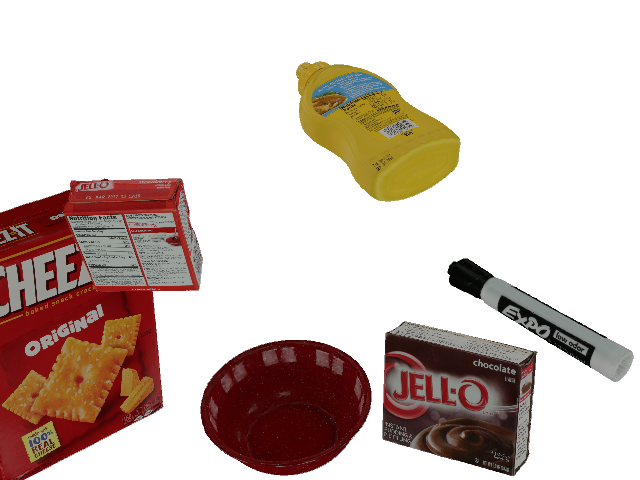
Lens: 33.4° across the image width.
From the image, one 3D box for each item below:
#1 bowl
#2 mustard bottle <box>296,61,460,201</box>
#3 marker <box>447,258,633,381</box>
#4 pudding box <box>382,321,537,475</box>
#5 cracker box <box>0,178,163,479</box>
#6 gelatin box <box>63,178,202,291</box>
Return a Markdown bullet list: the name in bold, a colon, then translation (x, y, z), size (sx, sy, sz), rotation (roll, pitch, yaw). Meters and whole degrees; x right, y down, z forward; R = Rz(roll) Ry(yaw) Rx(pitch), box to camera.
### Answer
- **bowl**: translation (-0.030, 0.168, 1.011), size (0.162, 0.055, 0.162), rotation (-5, 37, 4)
- **mustard bottle**: translation (0.036, -0.114, 0.991), size (0.096, 0.058, 0.192), rotation (-26, 49, -22)
- **marker**: translation (0.120, 0.042, 0.602), size (0.121, 0.020, 0.020), rotation (32, 21, 37)
- **pudding box**: translation (0.103, 0.117, 0.805), size (0.114, 0.090, 0.039), rotation (10, 20, 28)
- **cracker box**: translation (-0.220, 0.076, 0.893), size (0.163, 0.214, 0.072), rotation (-23, 35, -36)
- **gelatin box**: translation (-0.121, -0.003, 0.702), size (0.073, 0.030, 0.089), rotation (-1, -39, 5)
